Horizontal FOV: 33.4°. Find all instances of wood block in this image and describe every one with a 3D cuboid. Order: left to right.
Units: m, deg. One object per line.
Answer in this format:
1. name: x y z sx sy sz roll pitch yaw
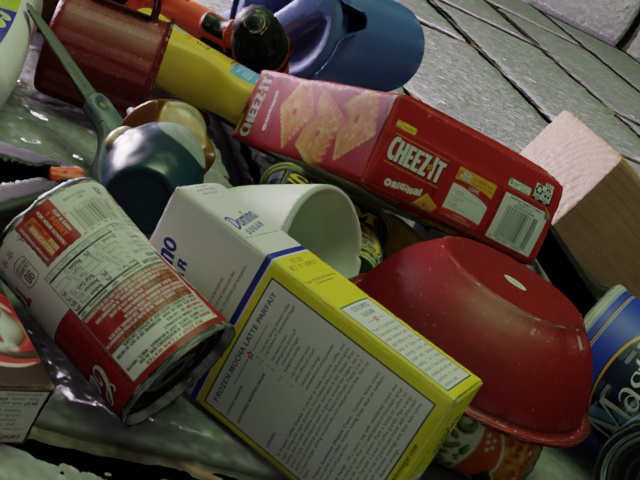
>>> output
1. wood block: 0.257 -0.008 0.938 0.205 0.090 0.091 38 12 -37

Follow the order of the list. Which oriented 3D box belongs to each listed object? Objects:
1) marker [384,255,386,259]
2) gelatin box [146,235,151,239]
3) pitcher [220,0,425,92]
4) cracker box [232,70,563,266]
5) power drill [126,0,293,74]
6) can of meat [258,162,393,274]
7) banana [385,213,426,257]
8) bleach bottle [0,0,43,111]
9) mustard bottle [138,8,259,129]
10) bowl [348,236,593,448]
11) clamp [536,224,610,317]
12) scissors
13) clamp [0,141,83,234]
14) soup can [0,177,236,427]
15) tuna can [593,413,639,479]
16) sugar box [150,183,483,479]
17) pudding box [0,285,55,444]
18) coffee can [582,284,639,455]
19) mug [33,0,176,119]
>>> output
1. marker: 0.077 0.026 0.818 0.121 0.020 0.020 23 22 -15
2. gelatin box: -0.120 0.007 0.603 0.089 0.030 0.073 5 34 -47
3. pitcher: 0.010 -0.224 1.163 0.149 0.145 0.242 51 24 18
4. cracker box: 0.053 -0.061 0.806 0.164 0.072 0.214 24 1 -31
5. power drill: -0.112 -0.204 0.972 0.187 0.057 0.184 31 -6 4
6. can of meat: -0.005 0.001 0.725 0.102 0.057 0.084 28 24 -4
7. banana: 0.096 0.052 0.734 0.198 0.037 0.069 54 -10 49
8. bleach bottle: -0.233 -0.113 0.684 0.102 0.068 0.251 17 27 -23
9. mustard bottle: -0.079 -0.128 0.909 0.191 0.058 0.096 29 8 -1
10. bowl: 0.095 0.045 0.602 0.162 0.055 0.162 26 18 -9
11. clamp: 0.210 0.054 0.839 0.171 0.039 0.120 26 56 -41
12. scissors: -0.151 -0.075 0.698 0.202 0.016 0.096 46 31 1
13. clamp: -0.225 -0.035 0.525 0.209 0.036 0.165 -2 36 -35
14. soup can: -0.098 0.028 0.506 0.102 0.069 0.068 46 25 12
15. tuna can: 0.206 0.144 0.630 0.086 0.086 0.033 40 25 24
16. sugar box: -0.017 0.056 0.536 0.176 0.093 0.048 38 23 21
17. pudding box: -0.178 0.042 0.440 0.113 0.039 0.090 8 30 -43
18. coffee can: 0.224 0.111 0.701 0.140 0.103 0.102 38 23 20
19. mug: -0.155 -0.144 0.782 0.081 0.117 0.093 20 30 -12
